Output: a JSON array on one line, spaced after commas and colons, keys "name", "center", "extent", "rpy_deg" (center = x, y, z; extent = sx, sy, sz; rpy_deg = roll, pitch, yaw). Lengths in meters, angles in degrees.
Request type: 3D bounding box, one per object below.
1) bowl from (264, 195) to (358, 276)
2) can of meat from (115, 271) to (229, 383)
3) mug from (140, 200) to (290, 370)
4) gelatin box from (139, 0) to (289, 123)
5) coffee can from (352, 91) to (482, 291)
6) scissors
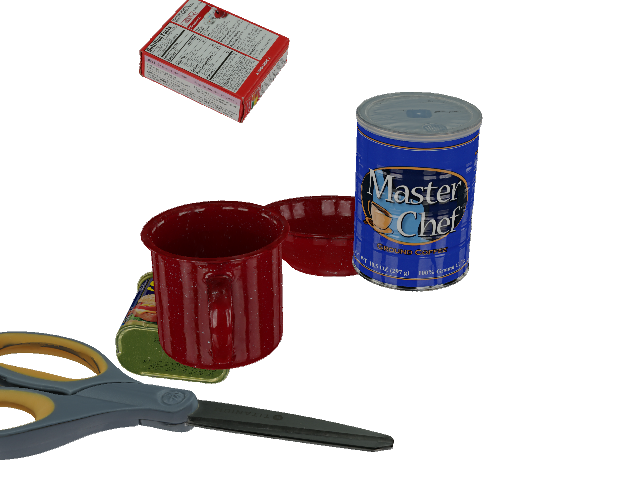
[{"name": "bowl", "center": [0.014, -0.002, 1.111], "extent": [0.162, 0.055, 0.162], "rpy_deg": [0, 16, 0]}, {"name": "can of meat", "center": [-0.117, 0.074, 0.910], "extent": [0.102, 0.057, 0.084], "rpy_deg": [5, 30, 5]}, {"name": "mug", "center": [-0.063, 0.034, 0.672], "extent": [0.093, 0.081, 0.117], "rpy_deg": [-4, 25, -8]}, {"name": "gelatin box", "center": [-0.079, -0.136, 0.792], "extent": [0.089, 0.073, 0.030], "rpy_deg": [25, -35, 10]}, {"name": "coffee can", "center": [0.079, -0.043, 0.899], "extent": [0.103, 0.140, 0.103], "rpy_deg": [1, 27, 0]}, {"name": "scissors", "center": [-0.079, 0.079, 0.453], "extent": [0.202, 0.016, 0.096], "rpy_deg": [14, 28, 25]}]
